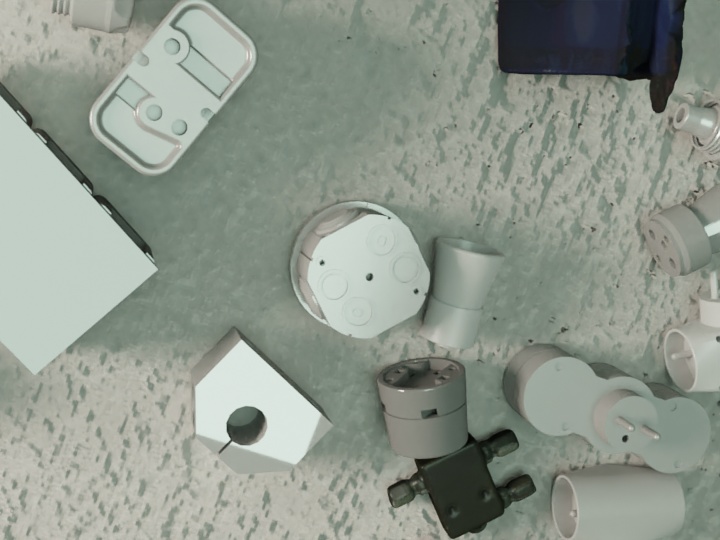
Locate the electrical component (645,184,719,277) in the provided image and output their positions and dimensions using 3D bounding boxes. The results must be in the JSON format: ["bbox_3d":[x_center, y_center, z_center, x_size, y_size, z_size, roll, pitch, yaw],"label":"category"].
[{"bbox_3d":[0.220,-0.025,0.699,0.055,0.045,0.045,-25,104,-8],"label":"electrical component"}]

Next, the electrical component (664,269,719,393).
[{"bbox_3d":[0.247,0.036,0.717,0.077,0.043,0.079,-10,102,-11],"label":"electrical component"}]

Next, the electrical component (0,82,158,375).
[{"bbox_3d":[-0.196,-0.032,0.591,0.089,0.062,0.150,-41,106,-4],"label":"electrical component"}]

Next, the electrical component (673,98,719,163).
[{"bbox_3d":[0.233,-0.091,0.692,0.062,0.043,0.043,15,96,-13],"label":"electrical component"}]

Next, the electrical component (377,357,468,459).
[{"bbox_3d":[0.041,0.086,0.672,0.055,0.055,0.047,-11,106,-11],"label":"electrical component"}]

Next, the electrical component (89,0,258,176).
[{"bbox_3d":[-0.105,-0.102,0.602,0.054,0.059,0.095,40,89,-16],"label":"electrical component"}]

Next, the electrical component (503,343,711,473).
[{"bbox_3d":[0.167,0.094,0.692,0.138,0.074,0.052,20,95,-16],"label":"electrical component"}]

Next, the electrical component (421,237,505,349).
[{"bbox_3d":[0.061,0.016,0.672,0.044,0.044,0.065,10,102,-15],"label":"electrical component"}]

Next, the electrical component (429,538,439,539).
[{"bbox_3d":[0.056,0.206,0.702,0.043,0.043,0.062,-25,103,-8],"label":"electrical component"}]

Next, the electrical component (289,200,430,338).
[{"bbox_3d":[0.000,0.000,0.648,0.080,0.051,0.080,-2,100,-13],"label":"electrical component"}]

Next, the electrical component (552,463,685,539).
[{"bbox_3d":[0.172,0.174,0.723,0.077,0.044,0.079,0,100,-13],"label":"electrical component"}]

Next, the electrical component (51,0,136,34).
[{"bbox_3d":[-0.154,-0.155,0.590,0.062,0.043,0.043,9,97,-13],"label":"electrical component"}]
